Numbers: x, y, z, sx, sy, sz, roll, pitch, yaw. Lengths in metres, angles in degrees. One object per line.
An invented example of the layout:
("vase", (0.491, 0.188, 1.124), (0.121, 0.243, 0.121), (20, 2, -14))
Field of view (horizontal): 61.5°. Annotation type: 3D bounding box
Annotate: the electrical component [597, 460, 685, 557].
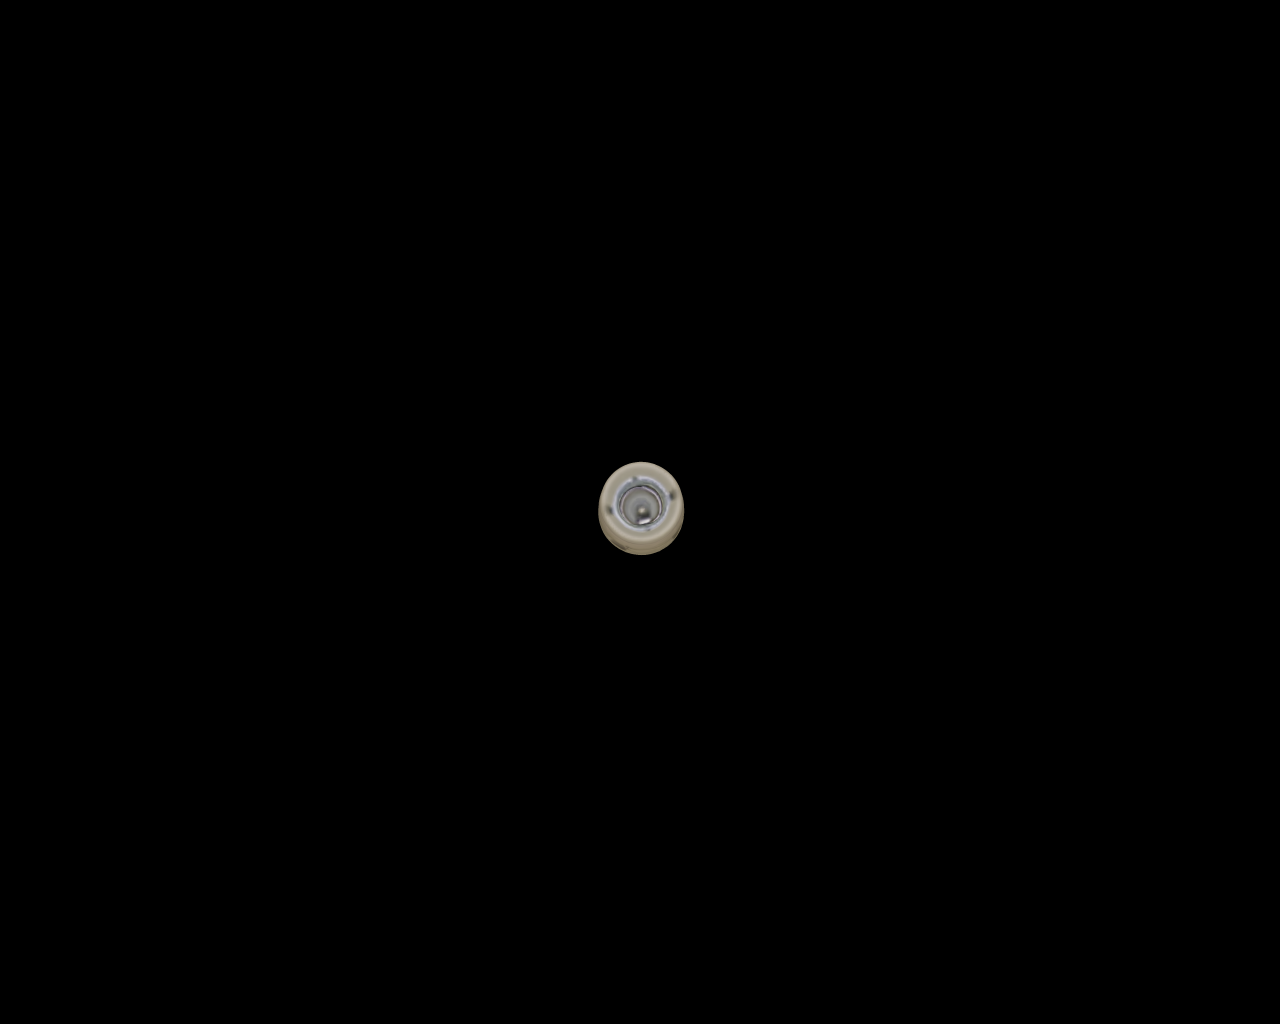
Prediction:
("electrical component", (0.001, -0.003, 0.650), (0.055, 0.055, 0.047), (0, -9, 0))
